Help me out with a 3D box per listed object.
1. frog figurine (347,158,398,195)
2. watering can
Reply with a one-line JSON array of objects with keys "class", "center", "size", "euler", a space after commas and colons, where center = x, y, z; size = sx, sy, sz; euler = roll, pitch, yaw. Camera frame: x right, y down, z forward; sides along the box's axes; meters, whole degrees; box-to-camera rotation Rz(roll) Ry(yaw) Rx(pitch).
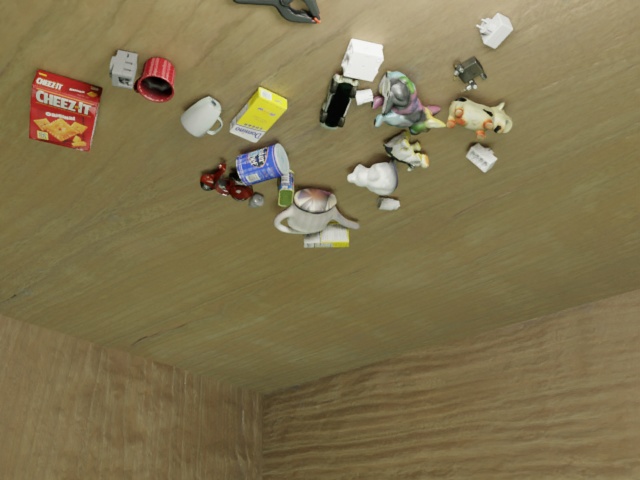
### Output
[{"class": "frog figurine", "center": [0.175, -0.203, 1.711], "size": [0.160, 0.124, 0.136], "euler": [-11, 167, -8]}, {"class": "watering can", "center": [0.006, -0.095, 1.881], "size": [0.348, 0.106, 0.219], "euler": [-3, 148, -18]}]
